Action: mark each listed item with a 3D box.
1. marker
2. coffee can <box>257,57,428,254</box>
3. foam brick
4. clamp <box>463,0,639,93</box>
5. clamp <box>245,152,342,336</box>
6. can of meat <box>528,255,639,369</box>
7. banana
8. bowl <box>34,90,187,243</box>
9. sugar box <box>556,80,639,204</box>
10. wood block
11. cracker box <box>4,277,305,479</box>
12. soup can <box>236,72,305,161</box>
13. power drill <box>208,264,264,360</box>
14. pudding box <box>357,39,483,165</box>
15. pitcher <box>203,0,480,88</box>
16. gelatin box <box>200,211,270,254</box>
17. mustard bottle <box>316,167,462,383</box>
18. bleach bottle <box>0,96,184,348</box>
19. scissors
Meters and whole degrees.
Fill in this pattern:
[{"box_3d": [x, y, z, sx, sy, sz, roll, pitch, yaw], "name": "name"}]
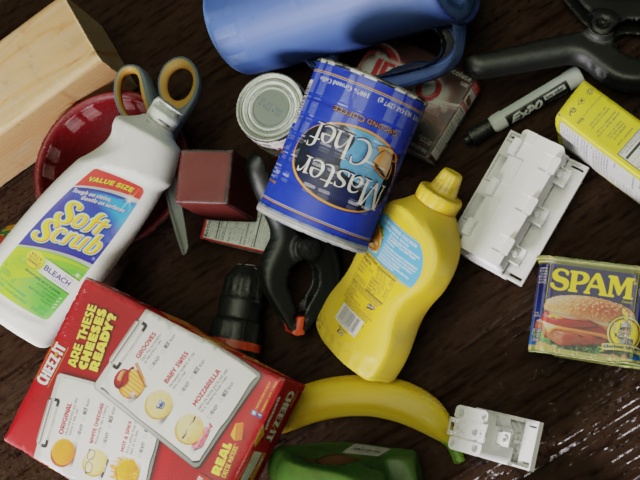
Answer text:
[{"box_3d": [0.187, -0.122, 0.984, 0.121, 0.020, 0.020, -30, 72, 9], "name": "marker"}, {"box_3d": [0.019, -0.072, 0.914, 0.103, 0.102, 0.140, 24, 94, 19], "name": "coffee can"}, {"box_3d": [-0.093, -0.050, 0.989, 0.051, 0.078, 0.053, 2, 79, 17], "name": "foam brick"}, {"box_3d": [0.251, -0.195, 0.965, 0.210, 0.036, 0.164, 15, 69, 12], "name": "clamp"}, {"box_3d": [-0.007, 0.001, 0.993, 0.120, 0.039, 0.171, -4, 98, -11], "name": "clamp"}, {"box_3d": [0.232, 0.062, 0.915, 0.102, 0.057, 0.084, 7, 83, 17], "name": "can of meat"}, {"box_3d": [0.035, 0.155, 0.964, 0.198, 0.037, 0.069, 5, 80, 17], "name": "banana"}, {"box_3d": [-0.199, -0.065, 1.064, 0.162, 0.055, 0.162, -3, 77, 12], "name": "bowl"}, {"box_3d": [0.282, -0.057, 0.905, 0.176, 0.093, 0.048, 39, 91, 19], "name": "sugar box"}, {"box_3d": [-0.306, -0.143, 1.096, 0.206, 0.090, 0.090, -34, 72, 7], "name": "wood block"}, {"box_3d": [-0.144, 0.152, 0.937, 0.214, 0.072, 0.164, 24, 85, 21], "name": "cracker box"}, {"box_3d": [-0.031, -0.110, 1.002, 0.068, 0.102, 0.068, -3, 78, 15], "name": "soup can"}, {"box_3d": [-0.147, 0.105, 1.017, 0.188, 0.057, 0.184, 6, 78, 18], "name": "power drill"}, {"box_3d": [0.082, -0.134, 1.007, 0.114, 0.039, 0.090, 31, 89, 20], "name": "pudding box"}, {"box_3d": [0.018, -0.221, 0.976, 0.243, 0.144, 0.149, -12, 51, 33], "name": "pitcher"}, {"box_3d": [-0.064, -0.025, 1.034, 0.089, 0.030, 0.073, 12, 84, 18], "name": "gelatin box"}, {"box_3d": [0.071, 0.023, 0.935, 0.096, 0.058, 0.192, 46, 115, 45], "name": "mustard bottle"}, {"box_3d": [-0.216, -0.027, 0.985, 0.102, 0.068, 0.251, 36, 96, -5], "name": "bleach bottle"}, {"box_3d": [-0.132, -0.092, 1.017, 0.096, 0.016, 0.202, -30, 72, 4], "name": "scissors"}]
